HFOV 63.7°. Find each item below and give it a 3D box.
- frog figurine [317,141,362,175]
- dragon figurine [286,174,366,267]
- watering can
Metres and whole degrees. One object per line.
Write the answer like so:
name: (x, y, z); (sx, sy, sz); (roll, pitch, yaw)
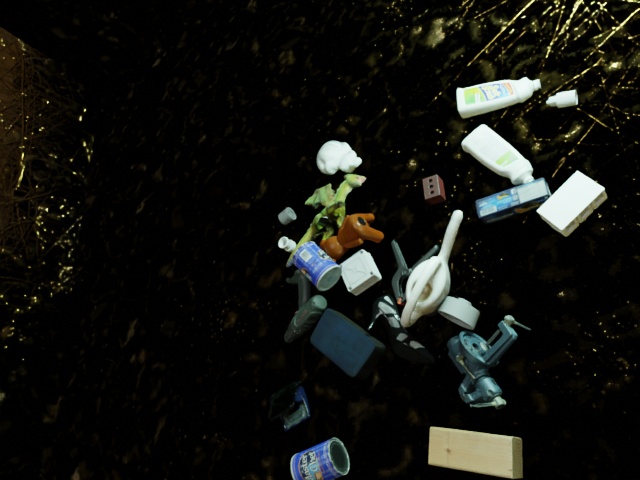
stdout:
frog figurine: (0.068, -0.297, 1.905); (0.138, 0.120, 0.161); (-44, 35, -14)
dragon figurine: (0.006, -0.095, 1.883); (0.407, 0.120, 0.248); (-38, 34, 14)
watering can: (0.326, 0.094, 1.453); (0.105, 0.222, 0.349); (28, 85, 23)
